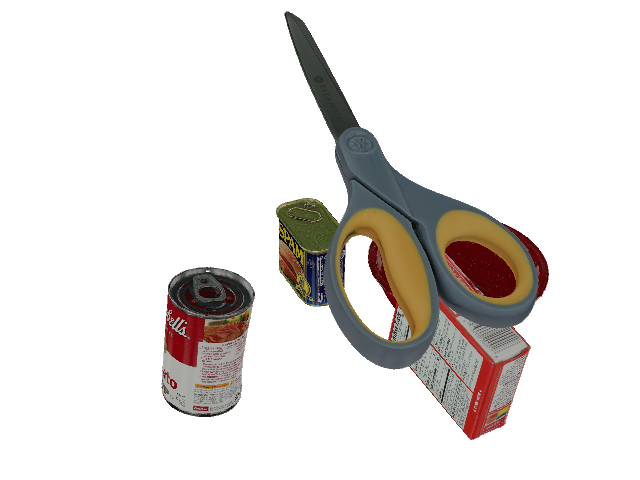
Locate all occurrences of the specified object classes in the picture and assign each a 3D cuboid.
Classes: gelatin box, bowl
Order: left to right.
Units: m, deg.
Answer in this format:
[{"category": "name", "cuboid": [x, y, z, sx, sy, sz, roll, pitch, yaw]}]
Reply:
[{"category": "bowl", "cuboid": [0.121, 0.039, 0.967, 0.162, 0.055, 0.162, 2, 35, -2]}, {"category": "gelatin box", "cuboid": [0.079, 0.060, 0.627, 0.030, 0.073, 0.089, -20, 50, -25]}]

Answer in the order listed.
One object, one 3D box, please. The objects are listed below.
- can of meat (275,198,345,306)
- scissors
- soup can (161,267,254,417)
[{"category": "can of meat", "cuboid": [-0.011, 0.015, 1.215, 0.057, 0.084, 0.102, -15, 39, -20]}, {"category": "scissors", "cuboid": [0.036, -0.032, 0.466, 0.096, 0.202, 0.016, 3, -40, -9]}, {"category": "soup can", "cuboid": [-0.091, 0.082, 0.857, 0.068, 0.102, 0.068, 6, 31, -4]}]
